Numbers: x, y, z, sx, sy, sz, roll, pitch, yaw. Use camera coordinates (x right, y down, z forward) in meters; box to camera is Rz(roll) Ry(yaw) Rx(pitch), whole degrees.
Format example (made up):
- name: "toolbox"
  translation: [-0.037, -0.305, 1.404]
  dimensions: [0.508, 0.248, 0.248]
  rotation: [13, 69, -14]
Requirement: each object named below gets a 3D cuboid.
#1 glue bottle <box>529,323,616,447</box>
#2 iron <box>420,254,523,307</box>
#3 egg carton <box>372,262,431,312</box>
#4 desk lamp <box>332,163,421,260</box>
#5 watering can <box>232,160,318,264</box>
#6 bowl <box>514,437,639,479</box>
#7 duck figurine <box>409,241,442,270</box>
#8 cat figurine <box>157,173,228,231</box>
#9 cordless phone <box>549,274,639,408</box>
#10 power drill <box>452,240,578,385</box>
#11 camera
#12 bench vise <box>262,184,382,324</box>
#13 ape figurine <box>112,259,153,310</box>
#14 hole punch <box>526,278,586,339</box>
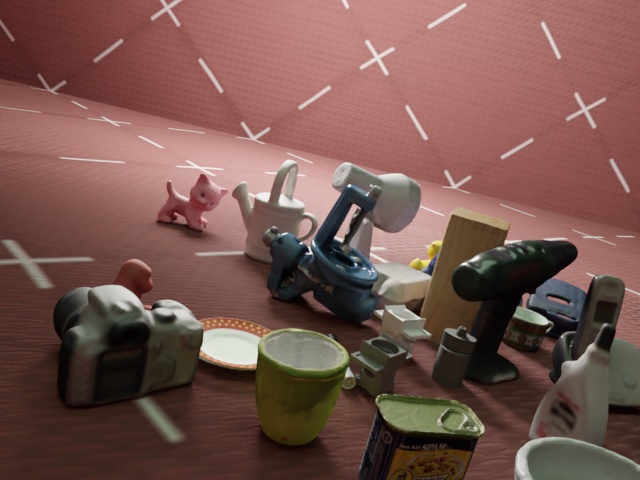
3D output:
- name: "glue bottle"
  translation: [0.295, 0.173, 0.645]
  dimensions: [0.037, 0.173, 0.078]
  rotation: [5, 18, -29]
- name: "iron"
  translation: [0.321, 0.061, 1.122]
  dimensions: [0.259, 0.141, 0.118]
  rotation: [5, 18, -29]
- name: "egg carton"
  translation: [0.133, 0.086, 1.006]
  dimensions: [0.107, 0.069, 0.151]
  rotation: [25, 19, 36]
- name: "desk lamp"
  translation: [0.082, -0.042, 1.143]
  dimensions: [0.204, 0.213, 0.117]
  rotation: [5, 18, -29]
- name: "watering can"
  translation: [-0.087, -0.061, 1.101]
  dimensions: [0.173, 0.194, 0.101]
  rotation: [12, 15, -7]
- name: "bowl"
  translation: [0.244, 0.253, 0.502]
  dimensions: [0.167, 0.075, 0.167]
  rotation: [13, 15, -3]
- name: "duck figurine"
  translation: [0.242, 0.043, 1.223]
  dimensions: [0.105, 0.086, 0.077]
  rotation: [4, 18, -31]
- name: "cat figurine"
  translation: [-0.261, -0.087, 1.186]
  dimensions: [0.128, 0.118, 0.067]
  rotation: [13, 15, -3]
- name: "cordless phone"
  translation: [0.425, 0.146, 0.830]
  dimensions: [0.148, 0.185, 0.094]
  rotation: [9, 16, -16]
- name: "power drill"
  translation: [0.270, 0.096, 0.827]
  dimensions: [0.230, 0.208, 0.075]
  rotation: [1, 19, -37]
- name: "camera"
  translation: [-0.217, 0.094, 0.618]
  dimensions: [0.144, 0.101, 0.136]
  rotation: [-1, 21, -43]
- name: "bench vise"
  translation: [0.007, 0.006, 0.896]
  dimensions: [0.207, 0.220, 0.121]
  rotation: [14, 15, 2]
- name: "ape figurine"
  translation: [-0.232, 0.069, 0.709]
  dimensions: [0.076, 0.092, 0.077]
  rotation: [8, 16, -21]
- name: "hole punch"
  translation: [0.448, 0.130, 1.085]
  dimensions: [0.108, 0.091, 0.101]
  rotation: [18, 16, 14]
